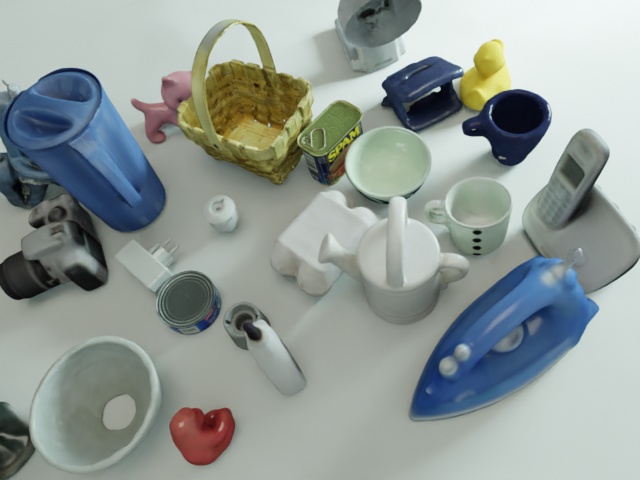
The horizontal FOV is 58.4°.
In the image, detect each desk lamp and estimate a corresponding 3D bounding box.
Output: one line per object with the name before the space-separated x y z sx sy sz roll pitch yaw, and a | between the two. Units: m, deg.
desk lamp | 0.074 -0.364 0.890 0.118 0.214 0.203 -19 60 1

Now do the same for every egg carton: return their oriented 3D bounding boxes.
egg carton | 0.007 0.003 0.788 0.107 0.069 0.150 34 73 25

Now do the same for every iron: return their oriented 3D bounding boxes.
iron | 0.200 0.109 0.652 0.258 0.142 0.118 -37 62 -10

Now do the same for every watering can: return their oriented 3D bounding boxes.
watering can | 0.086 0.024 0.689 0.173 0.194 0.101 -16 60 2

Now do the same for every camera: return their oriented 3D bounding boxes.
camera | -0.405 0.016 0.843 0.137 0.101 0.143 -26 60 -4

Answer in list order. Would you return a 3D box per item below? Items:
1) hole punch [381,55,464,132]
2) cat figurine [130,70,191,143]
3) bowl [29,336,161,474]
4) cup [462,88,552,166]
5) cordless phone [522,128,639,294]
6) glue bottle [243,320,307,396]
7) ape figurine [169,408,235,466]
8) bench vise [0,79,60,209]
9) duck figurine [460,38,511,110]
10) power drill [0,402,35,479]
hole punch | 0.153 -0.237 0.876 0.108 0.091 0.101 -28 60 -5
cat figurine | -0.243 -0.228 0.933 0.127 0.118 0.067 -15 60 3
bowl | -0.270 0.212 0.726 0.167 0.075 0.167 -5 61 9
cup | 0.258 -0.146 0.805 0.117 0.095 0.091 -9 61 6
cordless phone | 0.320 -0.033 0.680 0.094 0.185 0.147 -28 60 -4
glue bottle | -0.061 0.129 0.673 0.037 0.173 0.078 -32 61 -6
ape figurine | -0.148 0.226 0.685 0.077 0.092 0.076 10 64 16
bench vise | -0.450 -0.133 0.863 0.207 0.220 0.121 -29 60 -5
duck figurine | 0.254 -0.258 0.872 0.077 0.086 0.105 20 68 21
power drill | -0.436 0.222 0.675 0.229 0.209 0.076 27 70 23
